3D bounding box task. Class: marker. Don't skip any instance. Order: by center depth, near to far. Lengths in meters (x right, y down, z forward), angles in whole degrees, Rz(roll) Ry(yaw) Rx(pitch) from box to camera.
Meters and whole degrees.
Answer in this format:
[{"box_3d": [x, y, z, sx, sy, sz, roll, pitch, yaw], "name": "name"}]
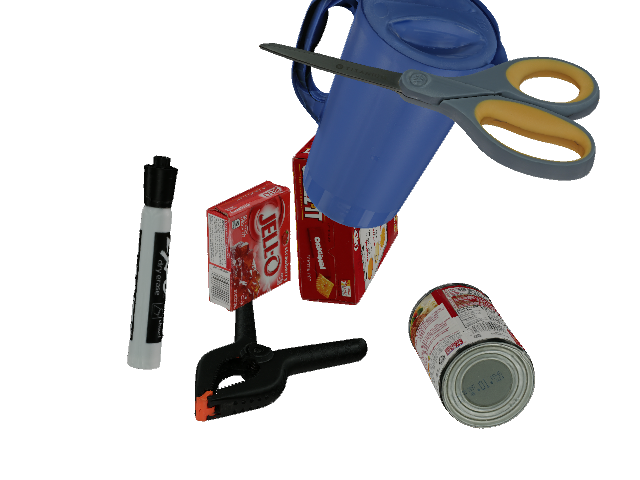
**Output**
[{"box_3d": [-0.095, 0.013, 0.605, 0.020, 0.121, 0.020, 6, 8, -1], "name": "marker"}]

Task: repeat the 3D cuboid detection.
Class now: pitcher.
[{"box_3d": [0.055, -0.129, 1.017, 0.144, 0.149, 0.243, -12, -33, -30], "name": "pitcher"}]

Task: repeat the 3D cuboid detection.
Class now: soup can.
[{"box_3d": [0.106, 0.079, 0.758, 0.068, 0.068, 0.102, 0, 19, -8], "name": "soup can"}]

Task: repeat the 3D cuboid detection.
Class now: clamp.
[{"box_3d": [-0.056, 0.129, 1.116, 0.165, 0.036, 0.209, 15, 29, 19], "name": "clamp"}]

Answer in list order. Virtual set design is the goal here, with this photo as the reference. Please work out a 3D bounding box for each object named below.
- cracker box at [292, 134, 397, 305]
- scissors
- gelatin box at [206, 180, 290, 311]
[{"box_3d": [0.031, -0.046, 1.196, 0.072, 0.164, 0.213, 2, 21, 16], "name": "cracker box"}, {"box_3d": [0.072, -0.096, 0.616, 0.202, 0.016, 0.096, 30, 55, 21], "name": "scissors"}, {"box_3d": [-0.057, 0.004, 0.878, 0.030, 0.089, 0.073, 22, 34, 35], "name": "gelatin box"}]
